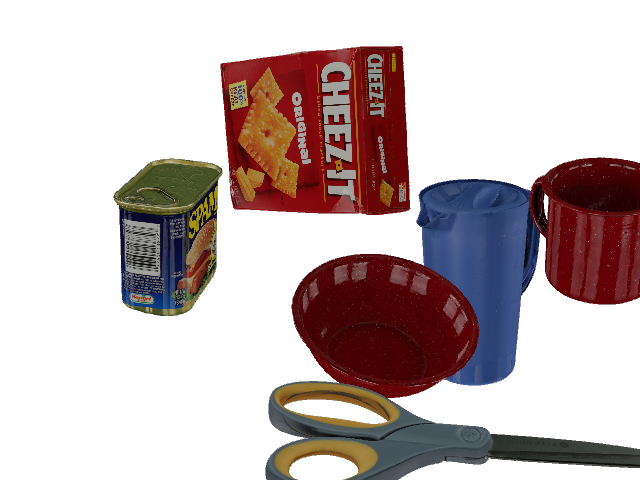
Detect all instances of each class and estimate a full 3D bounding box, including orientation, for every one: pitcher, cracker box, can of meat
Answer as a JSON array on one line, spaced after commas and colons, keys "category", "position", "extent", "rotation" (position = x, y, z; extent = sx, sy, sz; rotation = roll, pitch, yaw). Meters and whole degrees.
[{"category": "pitcher", "position": [0.199, 0.049, 1.332], "extent": [0.149, 0.243, 0.145], "rotation": [1, 21, 10]}, {"category": "cracker box", "position": [-0.011, -0.111, 1.106], "extent": [0.071, 0.164, 0.214], "rotation": [-10, 10, -42]}, {"category": "can of meat", "position": [-0.109, -0.003, 0.773], "extent": [0.057, 0.084, 0.102], "rotation": [7, 22, 9]}]

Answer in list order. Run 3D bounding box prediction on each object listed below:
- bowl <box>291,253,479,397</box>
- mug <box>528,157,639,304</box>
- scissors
[{"category": "bowl", "position": [0.053, 0.083, 0.925], "extent": [0.162, 0.055, 0.162], "rotation": [5, 40, -5]}, {"category": "mug", "position": [0.202, -0.010, 0.802], "extent": [0.093, 0.081, 0.117], "rotation": [-24, 35, -32]}, {"category": "scissors", "position": [0.061, 0.109, 0.522], "extent": [0.202, 0.016, 0.096], "rotation": [11, 30, 20]}]
